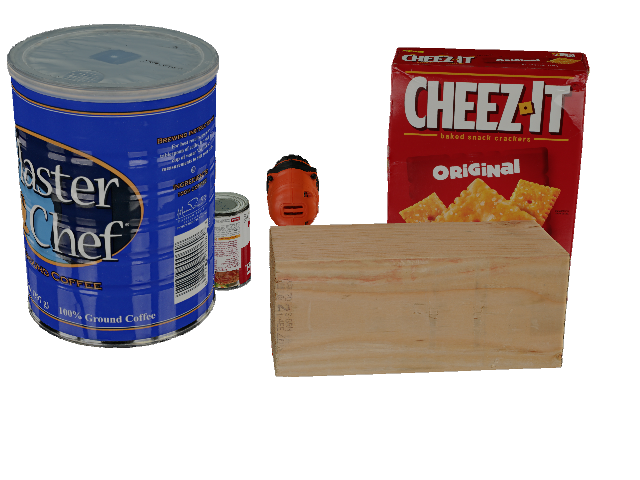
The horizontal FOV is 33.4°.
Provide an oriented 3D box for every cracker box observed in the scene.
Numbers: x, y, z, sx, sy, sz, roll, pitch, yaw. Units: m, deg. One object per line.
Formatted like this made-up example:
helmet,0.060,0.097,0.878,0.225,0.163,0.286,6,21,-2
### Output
cracker box,0.141,-0.055,0.932,0.164,0.214,0.072,3,23,8

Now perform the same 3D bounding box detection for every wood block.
wood block,0.067,0.041,0.786,0.206,0.090,0.091,-1,17,-5

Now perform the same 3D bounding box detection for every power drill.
power drill,-0.026,0.013,1.069,0.057,0.188,0.184,-4,15,1

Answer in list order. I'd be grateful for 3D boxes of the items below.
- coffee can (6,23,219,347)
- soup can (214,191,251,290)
coffee can,-0.105,-0.030,0.555,0.103,0.140,0.103,3,27,-2
soup can,-0.119,0.000,1.291,0.068,0.102,0.068,1,26,0
